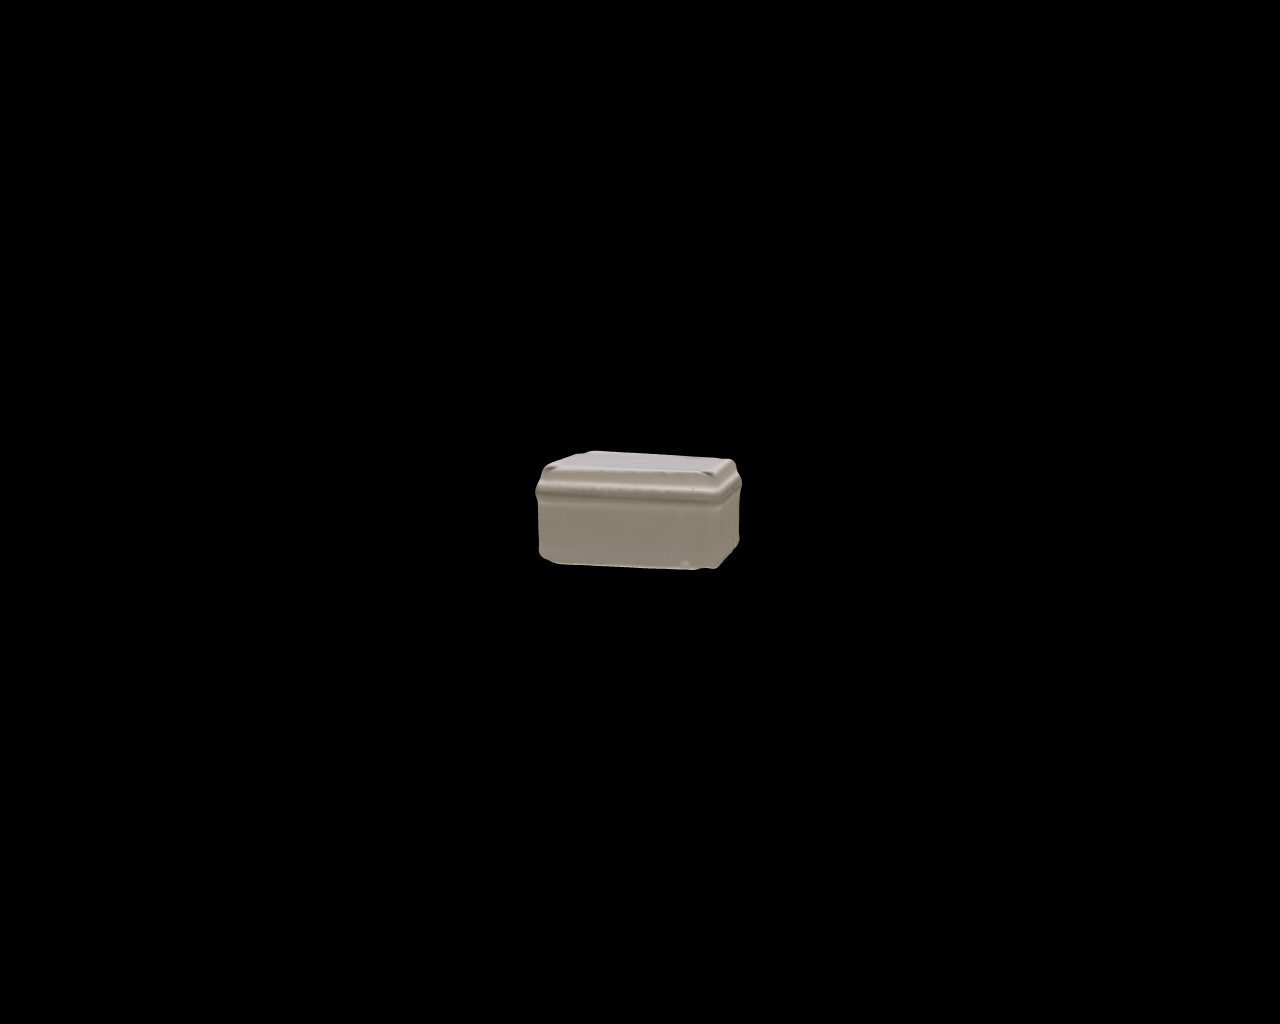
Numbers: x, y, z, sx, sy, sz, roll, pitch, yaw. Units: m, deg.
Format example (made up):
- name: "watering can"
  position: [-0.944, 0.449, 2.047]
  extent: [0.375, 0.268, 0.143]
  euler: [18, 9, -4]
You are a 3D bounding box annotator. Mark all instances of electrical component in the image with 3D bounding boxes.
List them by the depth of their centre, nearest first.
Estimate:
- name: "electrical component"
  position: [0.001, -0.003, 0.650]
  extent: [0.113, 0.057, 0.078]
  euler: [3, 12, 16]
